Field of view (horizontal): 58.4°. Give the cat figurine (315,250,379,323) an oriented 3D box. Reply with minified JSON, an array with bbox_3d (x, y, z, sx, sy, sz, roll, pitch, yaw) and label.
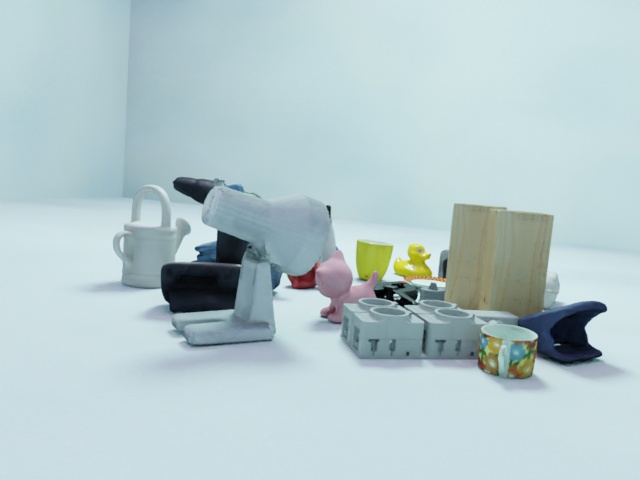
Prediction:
[{"bbox_3d":[0.043,0.076,0.960,0.128,0.118,0.067,2,7,-21],"label":"cat figurine"}]

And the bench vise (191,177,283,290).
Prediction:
[{"bbox_3d":[-0.148,-0.010,1.129,0.208,0.220,0.121,3,7,-13],"label":"bench vise"}]

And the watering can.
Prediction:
[{"bbox_3d":[-0.328,-0.011,1.122,0.100,0.194,0.173,6,7,9],"label":"watering can"}]

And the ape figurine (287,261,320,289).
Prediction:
[{"bbox_3d":[-0.028,0.055,1.213,0.077,0.092,0.076,6,7,14],"label":"ape figurine"}]

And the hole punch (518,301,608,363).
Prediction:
[{"bbox_3d":[0.359,0.127,0.859,0.109,0.091,0.100,0,8,-33],"label":"hole punch"}]

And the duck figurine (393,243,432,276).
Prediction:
[{"bbox_3d":[0.240,0.050,1.472,0.104,0.086,0.078,9,8,34],"label":"duck figurine"}]

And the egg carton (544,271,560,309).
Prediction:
[{"bbox_3d":[0.465,0.103,1.249,0.107,0.069,0.151,7,7,22],"label":"egg carton"}]

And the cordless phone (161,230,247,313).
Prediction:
[{"bbox_3d":[-0.185,0.025,0.945,0.148,0.185,0.094,3,7,-15],"label":"cordless phone"}]

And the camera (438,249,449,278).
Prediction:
[{"bbox_3d":[0.379,0.061,1.410,0.143,0.101,0.136,4,7,-7],"label":"camera"}]

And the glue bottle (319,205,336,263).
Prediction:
[{"bbox_3d":[0.012,0.005,1.322,0.037,0.173,0.078,2,7,-24],"label":"glue bottle"}]

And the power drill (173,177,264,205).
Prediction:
[{"bbox_3d":[-0.247,-0.042,1.392,0.229,0.208,0.075,4,7,-5],"label":"power drill"}]

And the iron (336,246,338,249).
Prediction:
[{"bbox_3d":[-0.055,-0.006,1.506,0.118,0.141,0.259,9,8,34],"label":"iron"}]

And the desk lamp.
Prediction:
[{"bbox_3d":[-0.096,0.032,0.826,0.204,0.213,0.117,1,8,-32],"label":"desk lamp"}]
